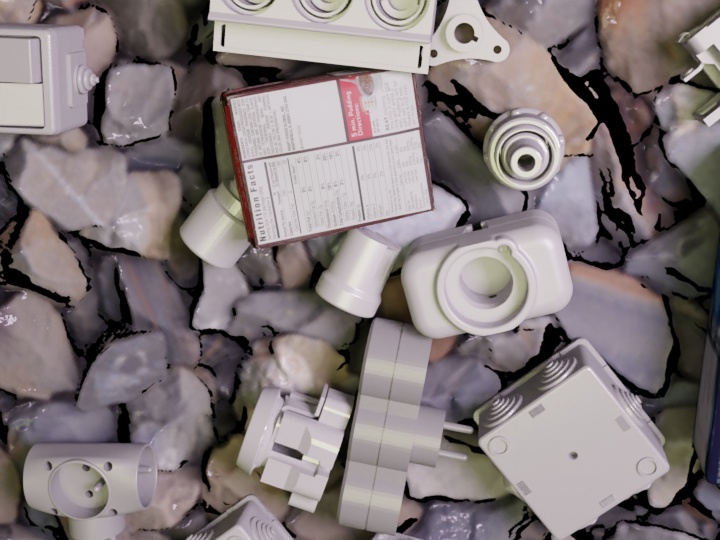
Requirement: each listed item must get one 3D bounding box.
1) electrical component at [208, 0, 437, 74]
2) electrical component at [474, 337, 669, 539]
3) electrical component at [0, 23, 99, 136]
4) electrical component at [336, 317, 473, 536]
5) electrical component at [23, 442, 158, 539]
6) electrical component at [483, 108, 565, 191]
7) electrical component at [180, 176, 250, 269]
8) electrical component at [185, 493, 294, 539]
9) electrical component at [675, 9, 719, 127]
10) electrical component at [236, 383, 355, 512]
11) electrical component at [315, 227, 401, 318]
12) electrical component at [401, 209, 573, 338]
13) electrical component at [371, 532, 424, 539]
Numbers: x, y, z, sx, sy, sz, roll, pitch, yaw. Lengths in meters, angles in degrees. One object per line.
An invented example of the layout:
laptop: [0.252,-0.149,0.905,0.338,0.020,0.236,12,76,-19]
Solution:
electrical component: [-0.017,-0.157,0.604,0.121,0.063,0.078,7,106,5]
electrical component: [0.130,0.105,0.662,0.100,0.048,0.099,-38,97,14]
electrical component: [-0.205,-0.114,0.639,0.096,0.061,0.061,3,105,6]
electrical component: [0.033,0.102,0.671,0.074,0.052,0.138,11,106,4]
electrical component: [-0.177,0.154,0.715,0.077,0.044,0.079,-1,104,7]
electrical component: [0.094,-0.066,0.614,0.048,0.062,0.048,2,105,7]
electrical component: [-0.076,-0.036,0.655,0.040,0.040,0.078,39,106,-4]
electrical component: [-0.081,0.213,0.716,0.100,0.048,0.099,-37,95,12]
electrical component: [0.214,-0.119,0.596,0.081,0.042,0.063,-39,96,14]
electrical component: [-0.043,0.107,0.680,0.057,0.058,0.078,19,106,-2]
electrical component: [0.000,0.000,0.656,0.040,0.040,0.046,26,101,0]
electrical component: [0.075,0.003,0.637,0.095,0.059,0.053,-13,103,10]
electrical component: [0.019,0.224,0.682,0.048,0.100,0.099,11,106,17]
